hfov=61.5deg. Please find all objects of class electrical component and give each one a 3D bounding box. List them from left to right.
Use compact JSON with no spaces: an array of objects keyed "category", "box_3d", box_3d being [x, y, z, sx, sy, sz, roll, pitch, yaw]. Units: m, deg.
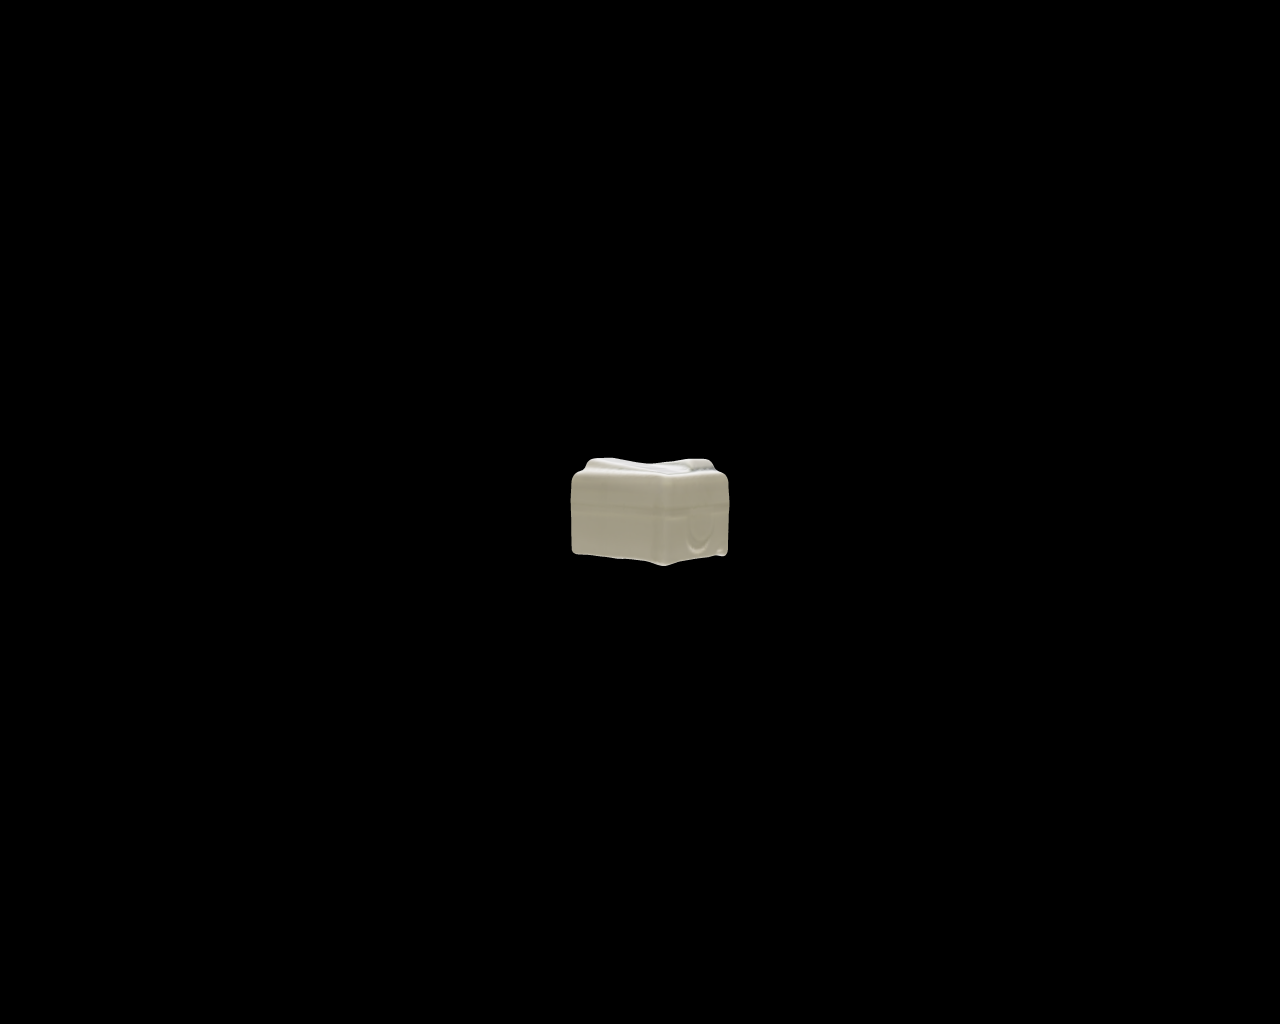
[{"category":"electrical component","box_3d":[0.001,-0.003,0.650,0.096,0.061,0.062,4,6,43]}]
